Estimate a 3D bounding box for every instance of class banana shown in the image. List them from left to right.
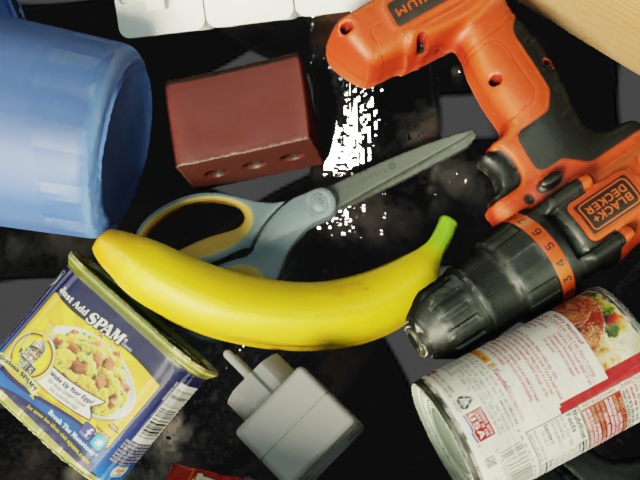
[{"bbox_3d":[-0.021,0.026,0.572,0.197,0.037,0.069,-2,69,-10],"label":"banana"}]

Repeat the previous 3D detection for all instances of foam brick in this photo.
[{"bbox_3d":[-0.041,-0.065,0.601,0.078,0.053,0.051,-12,76,6],"label":"foam brick"}]

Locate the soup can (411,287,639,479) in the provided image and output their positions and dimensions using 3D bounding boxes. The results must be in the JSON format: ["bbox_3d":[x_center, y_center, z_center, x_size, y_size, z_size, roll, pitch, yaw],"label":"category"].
[{"bbox_3d":[0.104,0.075,0.511,0.102,0.068,0.068,-26,75,-8],"label":"soup can"}]

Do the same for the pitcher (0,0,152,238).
[{"bbox_3d":[-0.220,-0.084,0.594,0.243,0.145,0.149,11,108,5],"label":"pitcher"}]

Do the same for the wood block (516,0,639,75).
[{"bbox_3d":[0.169,-0.159,0.575,0.206,0.091,0.090,35,83,13],"label":"wood block"}]

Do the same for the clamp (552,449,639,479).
[{"bbox_3d":[0.144,0.132,0.538,0.171,0.039,0.120,5,75,5],"label":"clamp"}]

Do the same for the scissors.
[{"bbox_3d":[-0.004,0.001,0.600,0.202,0.016,0.096,-10,78,4],"label":"scissors"}]

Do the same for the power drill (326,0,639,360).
[{"bbox_3d":[0.084,-0.050,0.567,0.184,0.057,0.188,-32,78,-14],"label":"power drill"}]

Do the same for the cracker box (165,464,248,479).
[{"bbox_3d":[0.014,0.211,0.488,0.213,0.072,0.164,12,98,3],"label":"cracker box"}]

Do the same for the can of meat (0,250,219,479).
[{"bbox_3d":[-0.121,0.071,0.578,0.102,0.057,0.084,39,87,15],"label":"can of meat"}]
